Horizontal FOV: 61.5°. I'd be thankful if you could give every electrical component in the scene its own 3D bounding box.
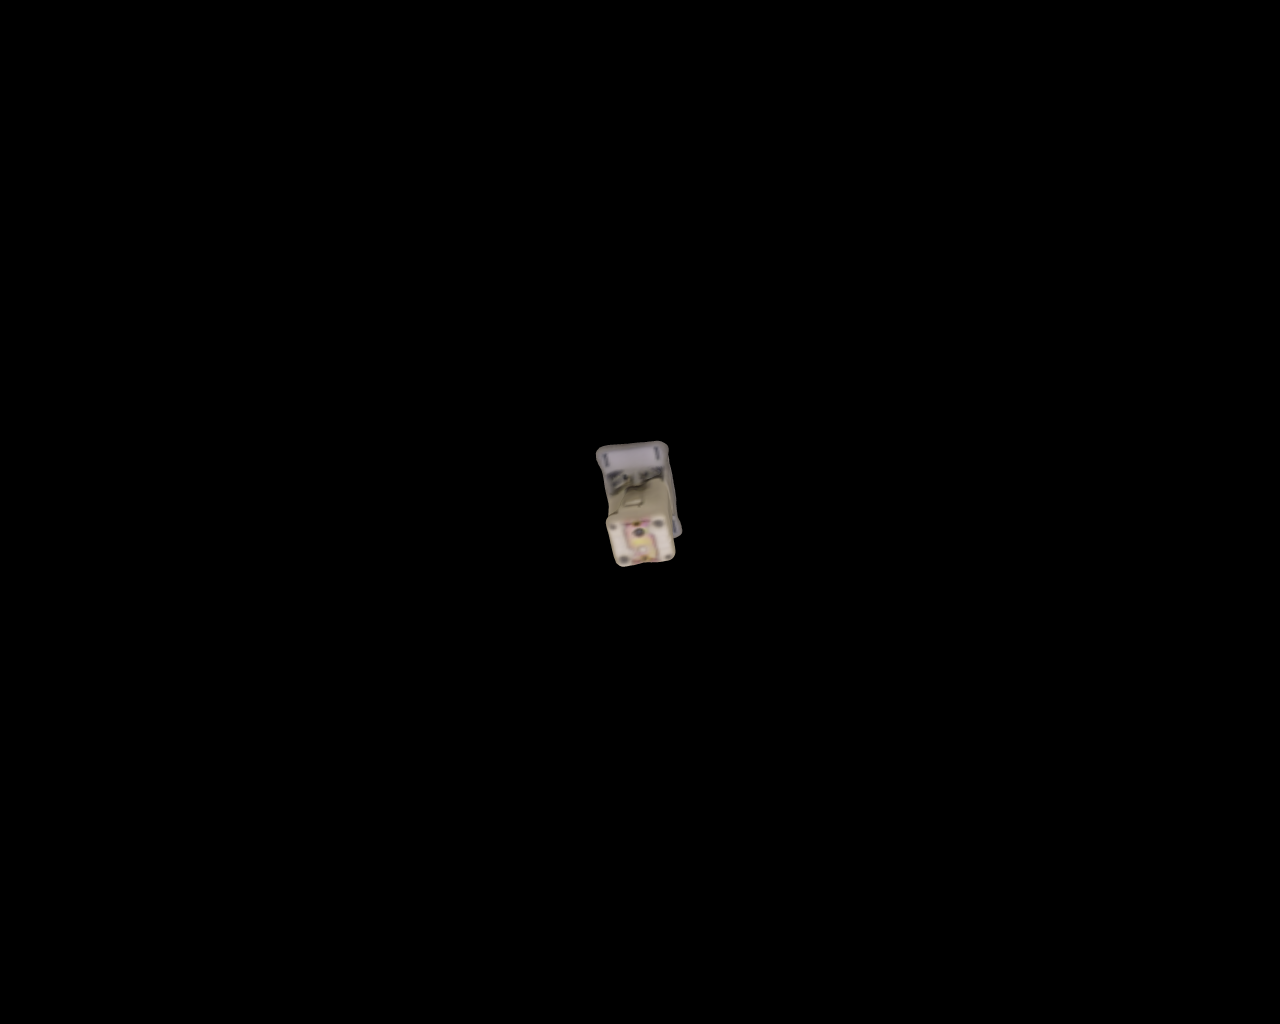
[{"bbox_3d":[0.001,-0.003,0.650,0.042,0.080,0.064,-7,43,7],"label":"electrical component"}]
